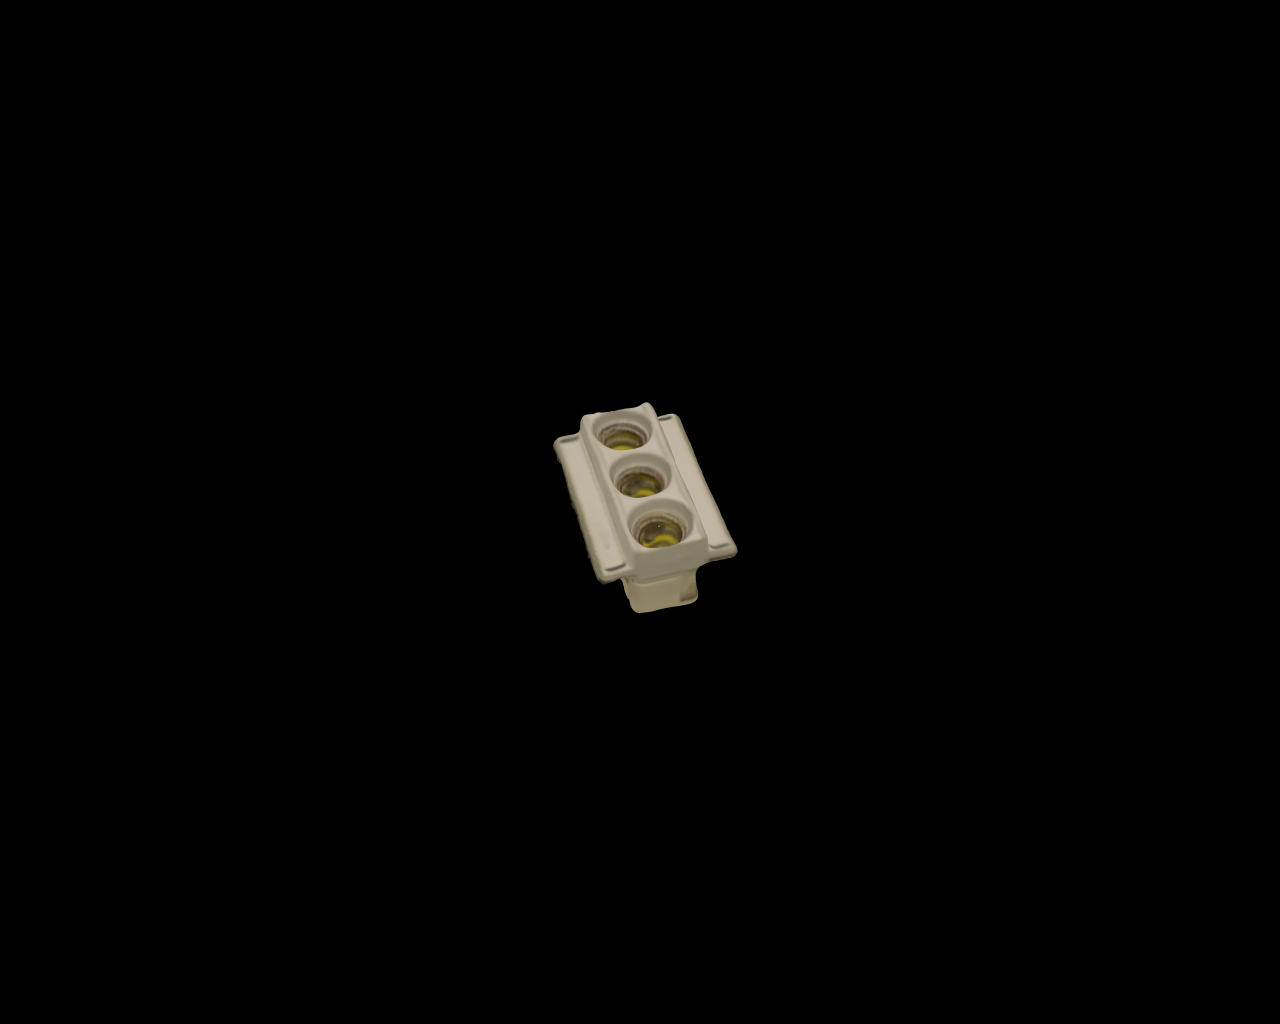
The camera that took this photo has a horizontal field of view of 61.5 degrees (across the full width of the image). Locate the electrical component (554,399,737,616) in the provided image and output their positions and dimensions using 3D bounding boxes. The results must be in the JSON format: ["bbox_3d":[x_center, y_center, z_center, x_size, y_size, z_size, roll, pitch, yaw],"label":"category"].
[{"bbox_3d":[0.001,-0.003,0.650,0.079,0.063,0.121,-11,47,-11],"label":"electrical component"}]
